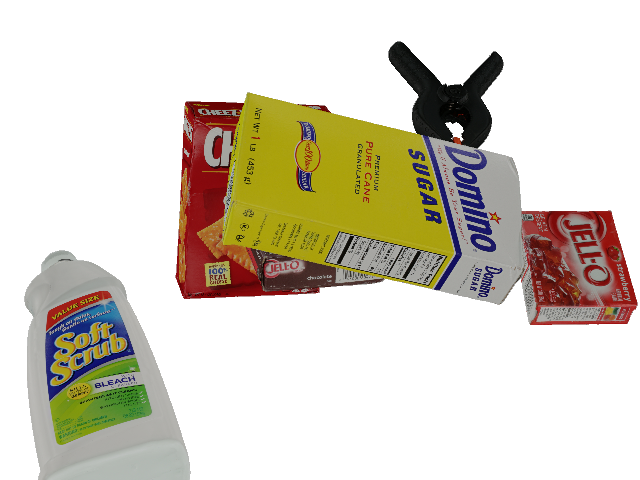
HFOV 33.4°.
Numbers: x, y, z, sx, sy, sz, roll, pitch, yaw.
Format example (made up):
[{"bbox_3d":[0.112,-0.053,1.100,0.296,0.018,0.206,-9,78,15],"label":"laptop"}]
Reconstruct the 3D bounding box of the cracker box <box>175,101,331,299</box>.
[{"bbox_3d":[-0.074,-0.043,1.200,0.164,0.214,0.072,-1,23,-17],"label":"cracker box"}]

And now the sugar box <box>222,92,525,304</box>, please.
[{"bbox_3d":[0.033,-0.026,0.641,0.176,0.093,0.048,10,-39,-8],"label":"sugar box"}]

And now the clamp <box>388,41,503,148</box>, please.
[{"bbox_3d":[0.121,-0.143,1.074,0.120,0.039,0.171,7,45,6],"label":"clamp"}]

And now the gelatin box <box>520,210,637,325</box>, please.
[{"bbox_3d":[0.184,0.018,0.782,0.073,0.089,0.030,0,-38,-3],"label":"gelatin box"}]

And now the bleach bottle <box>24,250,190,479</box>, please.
[{"bbox_3d":[-0.176,0.091,0.783,0.102,0.068,0.251,-15,39,-17],"label":"bleach bottle"}]

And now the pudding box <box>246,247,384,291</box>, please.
[{"bbox_3d":[-0.006,0.006,0.949,0.113,0.039,0.090,-2,27,-14],"label":"pudding box"}]
